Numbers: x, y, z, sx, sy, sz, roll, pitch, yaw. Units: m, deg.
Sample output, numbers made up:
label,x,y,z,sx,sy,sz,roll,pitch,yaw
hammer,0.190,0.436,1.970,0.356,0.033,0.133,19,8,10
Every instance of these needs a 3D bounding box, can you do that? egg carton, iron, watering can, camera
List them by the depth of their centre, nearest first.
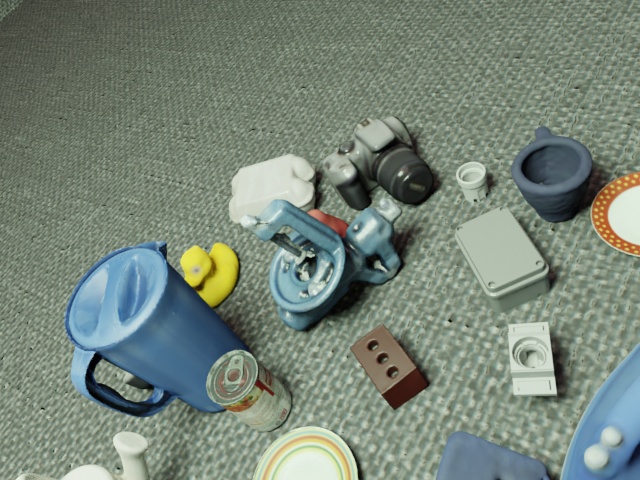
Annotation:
label,x,y,z,sx,sy,sz,roll,pitch,yaw
iron,0.296,0.154,0.511,0.258,0.142,0.118,-43,47,-9
watering can,-0.260,0.301,0.646,0.100,0.195,0.173,2,56,28
camera,0.091,-0.109,0.850,0.143,0.101,0.136,-36,47,-2
egg carton,-0.077,-0.078,0.934,0.150,0.070,0.107,-15,50,17

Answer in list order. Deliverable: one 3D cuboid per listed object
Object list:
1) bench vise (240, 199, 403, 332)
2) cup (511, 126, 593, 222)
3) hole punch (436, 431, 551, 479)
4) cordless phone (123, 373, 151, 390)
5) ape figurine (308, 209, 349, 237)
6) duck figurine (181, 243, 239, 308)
label,x,y,z,sx,sy,sz,roll,pitch,yaw
bench vise,-0.001,-0.002,0.732,0.121,0.220,0.207,28,71,40
cup,0.293,-0.078,0.725,0.091,0.095,0.117,-12,50,19
hole punch,0.163,0.247,0.541,0.100,0.091,0.109,5,57,30
cordless phone,-0.249,0.117,0.791,0.093,0.186,0.148,6,58,31
ape figurine,0.004,-0.011,0.825,0.076,0.092,0.077,-21,48,12
duck figurine,-0.176,0.042,0.880,0.077,0.086,0.104,4,57,30
